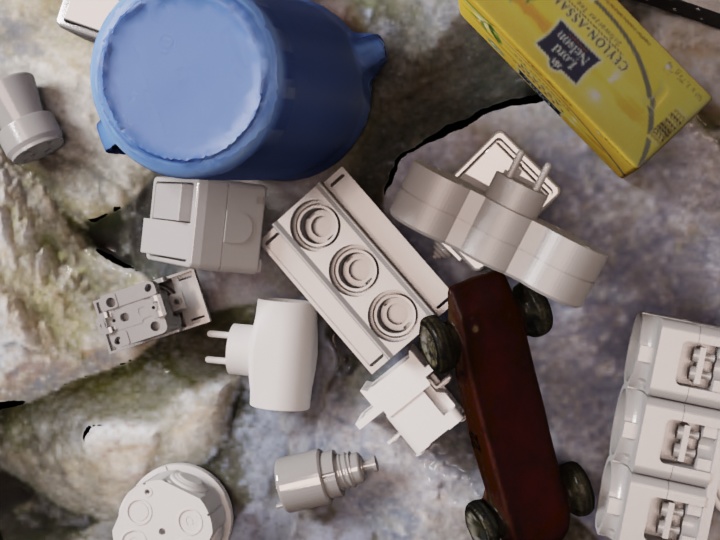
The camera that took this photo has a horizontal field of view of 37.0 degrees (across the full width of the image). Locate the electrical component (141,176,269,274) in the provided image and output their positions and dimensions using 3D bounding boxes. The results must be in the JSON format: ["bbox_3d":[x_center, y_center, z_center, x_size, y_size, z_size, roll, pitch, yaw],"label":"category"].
[{"bbox_3d":[-0.115,-0.033,0.757,0.061,0.096,0.061,5,92,-33],"label":"electrical component"}]

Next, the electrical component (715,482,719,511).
[{"bbox_3d":[0.254,0.141,0.727,0.045,0.055,0.045,0,91,8],"label":"electrical component"}]

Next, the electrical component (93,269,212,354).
[{"bbox_3d":[-0.154,0.031,0.777,0.081,0.064,0.042,-19,89,7],"label":"electrical component"}]

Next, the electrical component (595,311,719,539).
[{"bbox_3d":[0.203,0.107,0.716,0.062,0.089,0.150,11,92,7],"label":"electrical component"}]

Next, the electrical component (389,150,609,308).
[{"bbox_3d":[0.096,-0.039,0.686,0.138,0.052,0.073,27,101,6],"label":"electrical component"}]

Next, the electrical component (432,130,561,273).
[{"bbox_3d":[0.085,-0.042,0.744,0.096,0.061,0.061,-45,85,6],"label":"electrical component"}]

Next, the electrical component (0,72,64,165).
[{"bbox_3d":[-0.251,-0.112,0.797,0.045,0.045,0.055,-28,88,7],"label":"electrical component"}]

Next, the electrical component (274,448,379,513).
[{"bbox_3d":[-0.026,0.148,0.773,0.078,0.040,0.040,-15,89,7],"label":"electrical component"}]

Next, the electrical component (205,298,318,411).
[{"bbox_3d":[-0.072,0.058,0.775,0.079,0.044,0.077,5,92,8],"label":"electrical component"}]

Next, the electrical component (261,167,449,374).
[{"bbox_3d":[0.000,0.000,0.756,0.079,0.063,0.121,-41,86,6],"label":"electrical component"}]

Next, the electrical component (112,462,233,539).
[{"bbox_3d":[-0.136,0.184,0.783,0.080,0.051,0.080,0,91,8],"label":"electrical component"}]

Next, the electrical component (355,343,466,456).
[{"bbox_3d":[0.039,0.092,0.763,0.081,0.042,0.063,-40,89,7],"label":"electrical component"}]

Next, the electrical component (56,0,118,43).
[{"bbox_3d":[-0.161,-0.187,0.775,0.096,0.061,0.061,20,94,7],"label":"electrical component"}]
